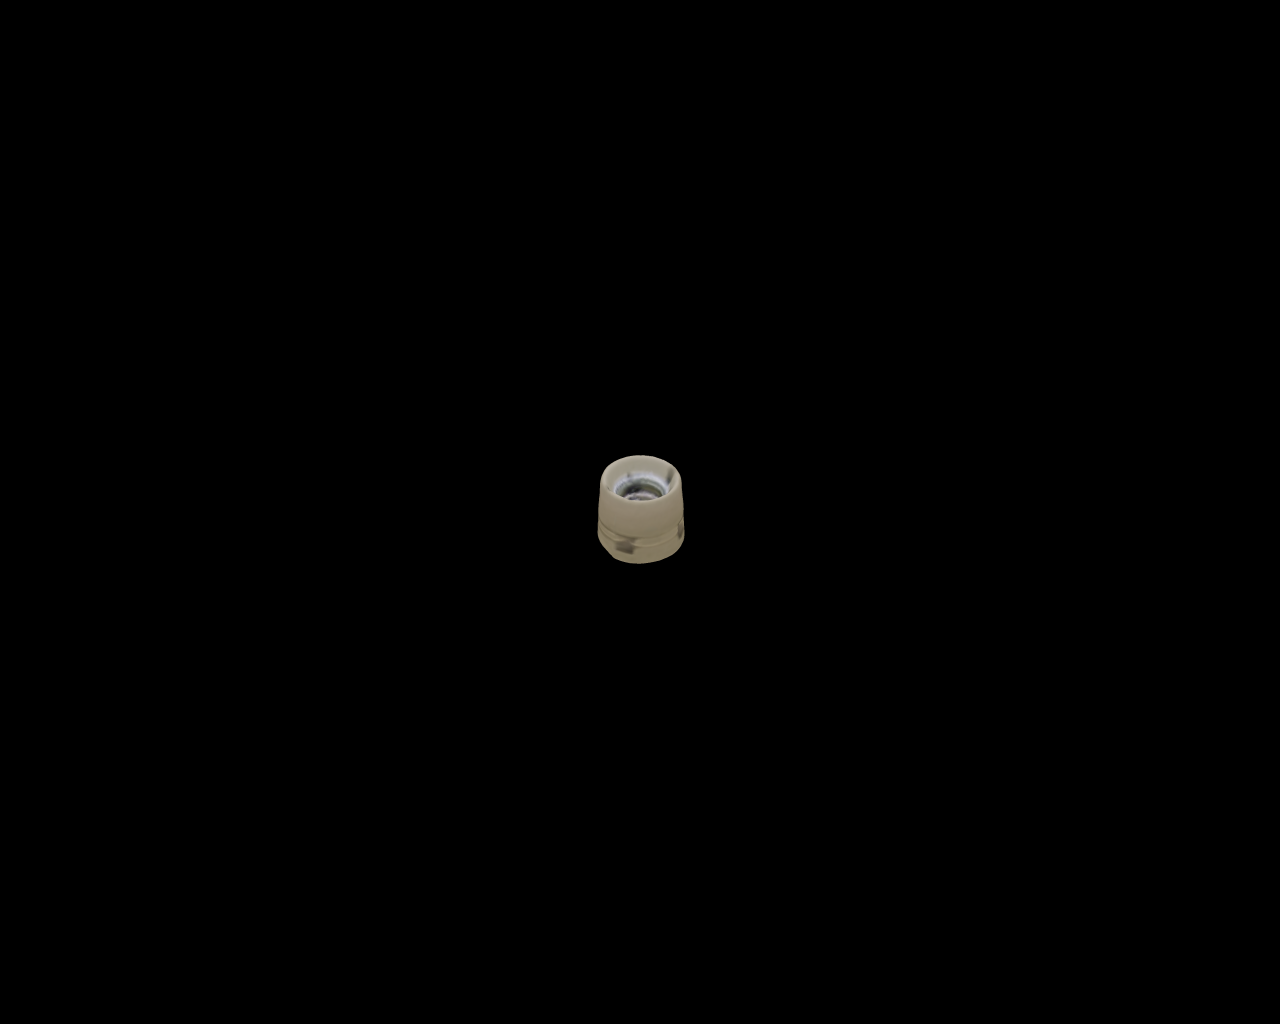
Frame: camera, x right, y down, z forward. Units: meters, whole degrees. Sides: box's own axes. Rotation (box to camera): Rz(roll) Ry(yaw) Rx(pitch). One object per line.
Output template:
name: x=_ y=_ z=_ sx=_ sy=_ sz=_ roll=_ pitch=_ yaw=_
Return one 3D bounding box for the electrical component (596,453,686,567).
electrical component: x=0.001 y=-0.003 z=0.650 sx=0.055 sy=0.047 sz=0.055 roll=0 pitch=39 yaw=0
